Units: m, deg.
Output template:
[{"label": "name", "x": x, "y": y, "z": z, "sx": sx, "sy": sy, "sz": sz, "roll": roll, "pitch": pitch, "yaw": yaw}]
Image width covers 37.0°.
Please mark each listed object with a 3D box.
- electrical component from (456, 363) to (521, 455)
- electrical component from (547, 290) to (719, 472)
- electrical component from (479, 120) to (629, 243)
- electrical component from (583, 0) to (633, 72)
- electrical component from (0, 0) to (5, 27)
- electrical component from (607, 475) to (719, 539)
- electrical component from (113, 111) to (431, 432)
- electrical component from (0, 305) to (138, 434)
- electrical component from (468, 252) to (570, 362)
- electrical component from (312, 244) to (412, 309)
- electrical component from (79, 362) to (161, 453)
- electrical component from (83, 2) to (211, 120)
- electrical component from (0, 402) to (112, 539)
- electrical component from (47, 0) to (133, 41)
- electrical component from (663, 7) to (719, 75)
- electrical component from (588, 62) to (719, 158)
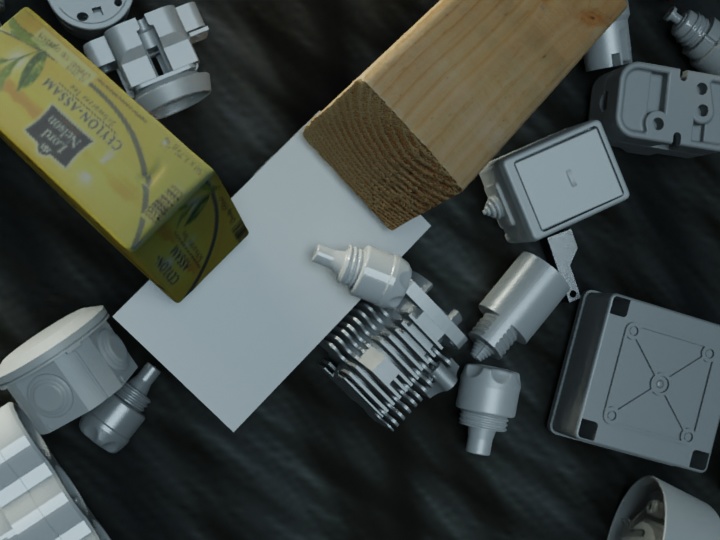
[{"label": "electrical component", "x": 0.088, "y": 0.099, "z": 0.759, "sx": 0.043, "sy": 0.043, "sz": 0.062, "roll": 11, "pitch": 88, "yaw": -13}, {"label": "electrical component", "x": 0.205, "y": 0.080, "z": 0.779, "sx": 0.109, "sy": 0.056, "sz": 0.108, "roll": 16, "pitch": 86, "yaw": -12}, {"label": "electrical component", "x": 0.132, "y": -0.060, "z": 0.761, "sx": 0.096, "sy": 0.061, "sz": 0.061, "roll": -24, "pitch": 95, "yaw": -12}, {"label": "electrical component", "x": 0.178, "y": -0.171, "z": 0.784, "sx": 0.040, "sy": 0.040, "sz": 0.046, "roll": -13, "pitch": 98, "yaw": -13}, {"label": "electrical component", "x": -0.260, "y": -0.146, "z": 0.664, "sx": 0.080, "sy": 0.080, "sz": 0.051, "roll": -6, "pitch": 96, "yaw": -13}, {"label": "electrical component", "x": 0.208, "y": 0.198, "z": 0.758, "sx": 0.064, "sy": 0.099, "sz": 0.099, "roll": 22, "pitch": 85, "yaw": -18}, {"label": "electrical component", "x": -0.060, "y": 0.000, "z": 0.717, "sx": 0.105, "sy": 0.060, "sz": 0.186, "roll": 45, "pitch": 81, "yaw": -9}, {"label": "electrical component", "x": -0.185, "y": 0.062, "z": 0.679, "sx": 0.080, "sy": 0.080, "sz": 0.051, "roll": -34, "pitch": 102, "yaw": -11}, {"label": "electrical component", "x": 0.107, "y": 0.031, "z": 0.763, "sx": 0.043, "sy": 0.043, "sz": 0.081, "roll": 42, "pitch": 81, "yaw": -9}, {"label": "electrical component", "x": 0.000, "y": 0.000, "z": 0.681, "sx": 0.061, "sy": 0.035, "sz": 0.035, "roll": 21, "pitch": 85, "yaw": -10}, {"label": "electrical component", "x": -0.155, "y": 0.088, "z": 0.708, "sx": 0.035, "sy": 0.035, "sz": 0.061, "roll": 39, "pitch": 80, "yaw": -10}, {"label": "electrical component", "x": -0.132, "y": -0.133, "z": 0.704, "sx": 0.078, "sy": 0.058, "sz": 0.057, "roll": -25, "pitch": 92, "yaw": -12}, {"label": "electrical component", "x": -0.216, "y": 0.161, "z": 0.685, "sx": 0.074, "sy": 0.052, "sz": 0.138, "roll": -33, "pitch": 97, "yaw": -11}, {"label": "electrical component", "x": -0.175, "y": -0.178, "z": 0.699, "sx": 0.055, "sy": 0.047, "sz": 0.055, "roll": 0, "pitch": 90, "yaw": -13}, {"label": "electrical component", "x": 0.260, "y": -0.169, "z": 0.801, "sx": 0.078, "sy": 0.040, "sz": 0.040, "roll": 34, "pitch": 83, "yaw": -11}, {"label": "electrical component", "x": 0.218, "y": -0.114, "z": 0.782, "sx": 0.095, "sy": 0.059, "sz": 0.053, "roll": 7, "pitch": 88, "yaw": -13}]
